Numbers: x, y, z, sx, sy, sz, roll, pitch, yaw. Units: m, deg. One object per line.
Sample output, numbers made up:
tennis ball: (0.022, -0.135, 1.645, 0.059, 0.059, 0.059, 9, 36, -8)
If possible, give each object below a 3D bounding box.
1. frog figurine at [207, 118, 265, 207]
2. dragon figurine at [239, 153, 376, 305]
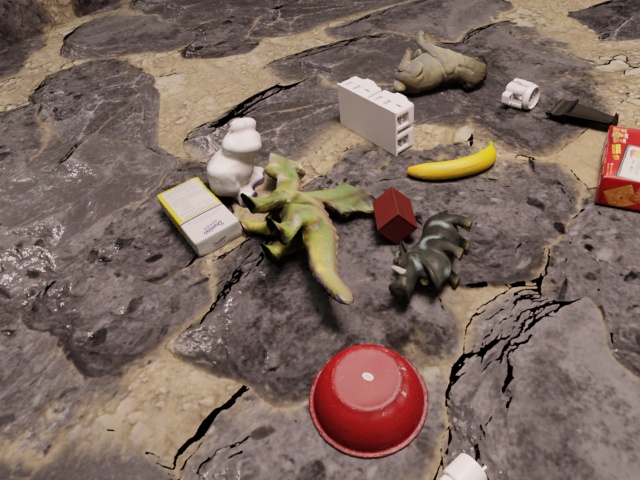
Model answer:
frog figurine: (-0.172, -0.164, 1.022, 0.123, 0.155, 0.140, 18, 49, 27)
dragon figurine: (0.003, -0.046, 0.919, 0.245, 0.119, 0.416, -25, 46, -28)
